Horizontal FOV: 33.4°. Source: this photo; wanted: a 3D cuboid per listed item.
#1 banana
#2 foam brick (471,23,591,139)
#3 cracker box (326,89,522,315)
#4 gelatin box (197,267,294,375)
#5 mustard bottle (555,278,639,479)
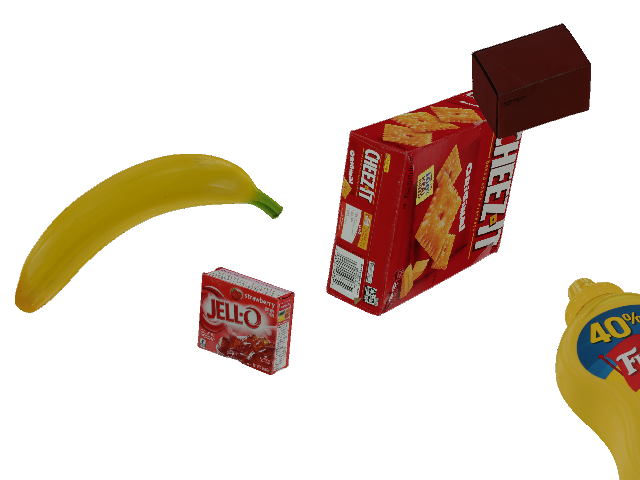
[{"bbox_3d":[-0.129,-0.014,0.733,0.198,0.069,0.037,-21,4,3],"label":"banana"},{"bbox_3d":[0.163,-0.123,0.827,0.078,0.051,0.053,-18,-37,-4],"label":"foam brick"},{"bbox_3d":[0.105,-0.040,1.009,0.072,0.164,0.213,26,31,32],"label":"cracker box"},{"bbox_3d":[-0.068,0.071,0.957,0.089,0.073,0.030,17,21,31],"label":"gelatin box"},{"bbox_3d":[0.190,0.083,0.612,0.096,0.058,0.192,-11,35,-9],"label":"mustard bottle"}]
